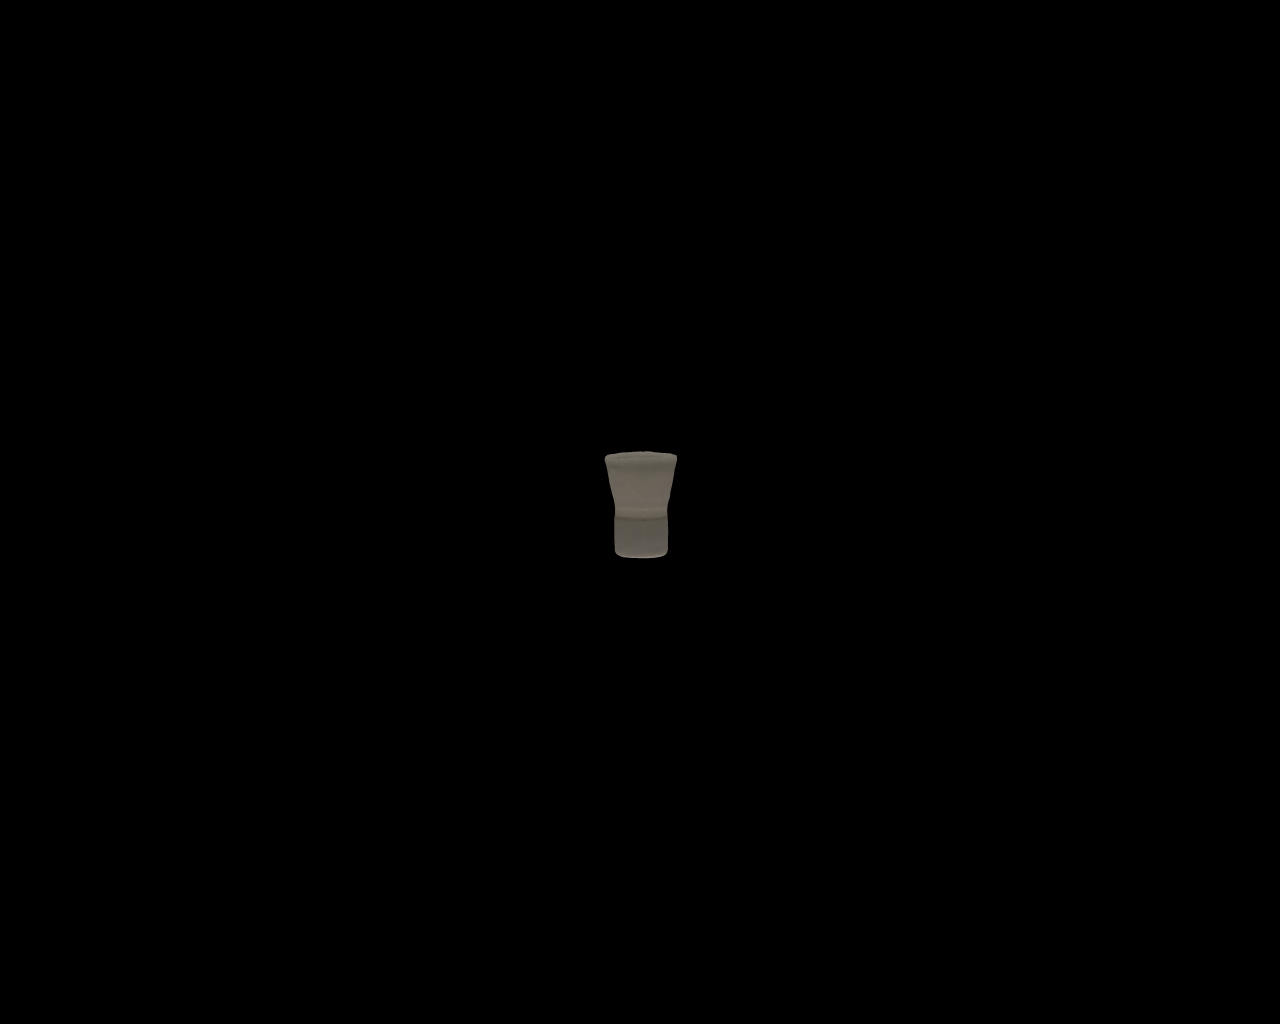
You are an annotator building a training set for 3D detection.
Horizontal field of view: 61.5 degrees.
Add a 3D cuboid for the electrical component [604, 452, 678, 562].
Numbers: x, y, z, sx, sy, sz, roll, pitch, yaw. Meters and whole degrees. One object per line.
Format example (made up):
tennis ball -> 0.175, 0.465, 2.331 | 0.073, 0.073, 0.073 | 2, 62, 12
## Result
electrical component -> 0.001, -0.003, 0.650 | 0.044, 0.065, 0.044 | 0, 7, 0
